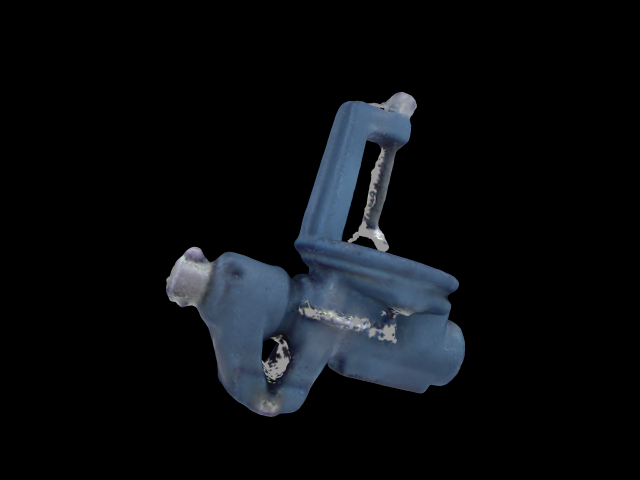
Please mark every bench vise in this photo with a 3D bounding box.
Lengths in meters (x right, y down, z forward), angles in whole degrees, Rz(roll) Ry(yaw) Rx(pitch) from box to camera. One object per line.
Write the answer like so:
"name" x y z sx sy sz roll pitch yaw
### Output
"bench vise" 0.011 0.001 0.391 0.208 0.220 0.121 0 0 -39
